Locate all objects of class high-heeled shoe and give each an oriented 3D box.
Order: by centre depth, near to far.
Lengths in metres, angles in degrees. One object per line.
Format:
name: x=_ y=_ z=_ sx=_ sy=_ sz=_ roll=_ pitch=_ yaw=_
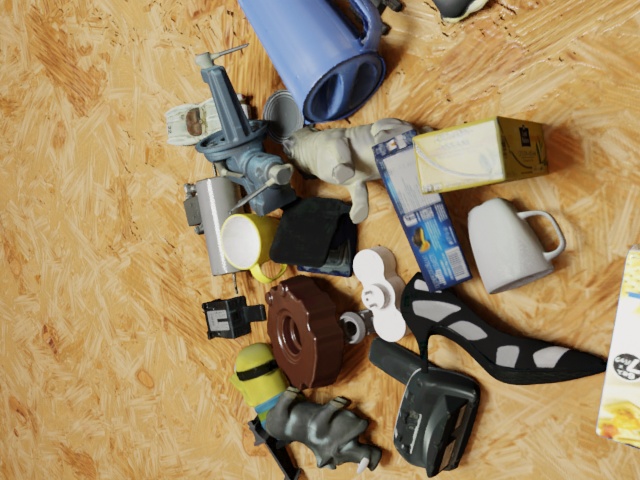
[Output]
high-heeled shoe: x=0.227 y=0.107 z=0.700 sx=0.249 sy=0.086 sz=0.145 roll=-3 pitch=64 yaw=19

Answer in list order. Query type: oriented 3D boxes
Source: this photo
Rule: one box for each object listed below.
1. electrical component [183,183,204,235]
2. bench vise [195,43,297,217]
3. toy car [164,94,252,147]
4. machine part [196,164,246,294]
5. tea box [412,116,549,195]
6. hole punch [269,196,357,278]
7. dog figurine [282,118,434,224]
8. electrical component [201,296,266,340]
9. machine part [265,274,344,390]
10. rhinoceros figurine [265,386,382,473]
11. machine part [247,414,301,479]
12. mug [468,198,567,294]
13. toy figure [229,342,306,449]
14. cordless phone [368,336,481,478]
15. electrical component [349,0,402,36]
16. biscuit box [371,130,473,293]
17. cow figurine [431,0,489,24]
electrical component: x=-0.228 y=-0.060 z=1.003 sx=0.078 sy=0.045 sz=0.102 roll=-7 pitch=93 yaw=36
bench vise: x=-0.123 y=-0.158 z=0.801 sx=0.224 sy=0.129 sz=0.240 roll=44 pitch=155 yaw=62
toy car: x=-0.201 y=-0.210 z=0.954 sx=0.202 sy=0.056 sz=0.073 roll=-1 pitch=96 yaw=37
machine part: x=-0.167 y=-0.025 z=0.945 sx=0.079 sy=0.079 sz=0.243 roll=-10 pitch=92 yaw=37
tea box: x=0.189 y=-0.095 z=0.615 sx=0.098 sy=0.169 sz=0.068 roll=-8 pitch=94 yaw=35
hole punch: x=-0.002 y=-0.003 z=0.834 sx=0.142 sy=0.092 sz=0.115 roll=5 pitch=71 yaw=39
dog figurine: x=0.050 y=-0.135 z=0.771 sx=0.191 sy=0.172 sz=0.121 roll=52 pitch=161 yaw=49
electrical component: x=-0.157 y=0.142 z=0.982 sx=0.119 sy=0.048 sz=0.074 roll=-6 pitch=95 yaw=38
machine part: x=-0.029 y=0.146 z=0.844 sx=0.180 sy=0.056 sz=0.179 roll=27 pitch=122 yaw=54
rhinoceros figurine: x=0.007 y=0.299 z=0.841 sx=0.190 sy=0.073 sz=0.112 roll=19 pitch=80 yaw=4
machine part: x=-0.079 y=0.366 z=0.949 sx=0.039 sy=0.084 sz=0.139 roll=-29 pitch=88 yaw=11
mug: x=0.233 y=-0.001 z=0.654 sx=0.109 sy=0.081 sz=0.107 roll=-36 pitch=66 yaw=39
toy figure: x=-0.082 y=0.262 z=0.925 sx=0.089 sy=0.082 sz=0.180 roll=-41 pitch=71 yaw=35
cordless phone: x=0.129 y=0.233 z=0.780 sx=0.184 sy=0.088 sz=0.146 roll=28 pitch=115 yaw=42
electrical component: x=0.071 y=-0.335 z=0.756 sx=0.094 sy=0.021 sz=0.063 roll=49 pitch=122 yaw=20
biscuit box: x=0.130 y=-0.032 z=0.673 sx=0.059 sy=0.063 sz=0.202 roll=-21 pitch=116 yaw=11
cow figurine: x=0.199 y=-0.339 z=0.633 sx=0.167 sy=0.068 sz=0.098 roll=-29 pitch=85 yaw=39
